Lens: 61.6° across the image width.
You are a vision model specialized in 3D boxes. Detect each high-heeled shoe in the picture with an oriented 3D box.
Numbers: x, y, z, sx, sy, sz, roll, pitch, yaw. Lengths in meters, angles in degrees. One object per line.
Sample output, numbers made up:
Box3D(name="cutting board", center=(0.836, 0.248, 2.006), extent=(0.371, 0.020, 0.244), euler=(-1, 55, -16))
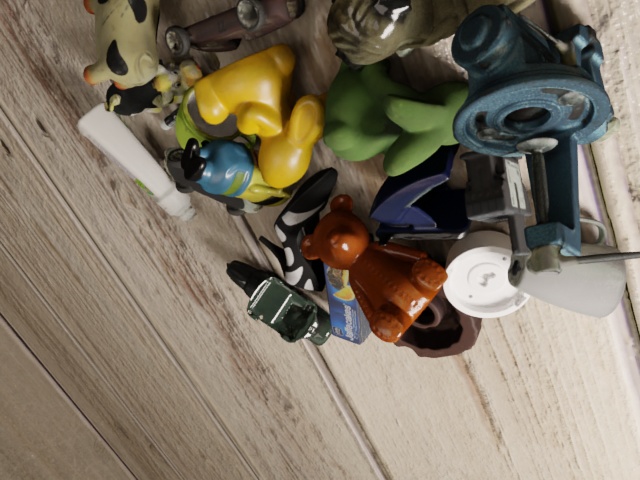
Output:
Box3D(name="high-heeled shoe", center=(-0.002, -0.003, 0.830), extent=(0.145, 0.086, 0.248), euler=(38, 140, -9))

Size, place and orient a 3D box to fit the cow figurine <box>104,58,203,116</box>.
Box3D(name="cow figurine", center=(-0.256, -0.231, 0.813), extent=(0.167, 0.098, 0.068), euler=(-6, 108, 42))

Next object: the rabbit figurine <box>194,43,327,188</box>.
Box3D(name="rabbit figurine", center=(-0.055, -0.157, 0.706), extent=(0.162, 0.122, 0.173), euler=(-13, 102, 22))

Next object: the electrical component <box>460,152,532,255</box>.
Box3D(name="electrical component", center=(0.199, -0.040, 0.594), extent=(0.048, 0.075, 0.119), euler=(-12, 83, 42))

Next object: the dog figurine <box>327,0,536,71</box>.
Box3D(name="dog figurine", center=(0.113, -0.216, 0.459), extent=(0.172, 0.190, 0.121), euler=(-18, 112, 44))

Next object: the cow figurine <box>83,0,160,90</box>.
Box3D(name="cow figurine", center=(-0.249, -0.304, 0.715), extent=(0.127, 0.085, 0.194), euler=(5, 94, 31))

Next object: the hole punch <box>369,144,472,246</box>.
Box3D(name="hole punch", center=(0.119, -0.061, 0.640), extent=(0.116, 0.142, 0.092), euler=(-4, 124, 25))

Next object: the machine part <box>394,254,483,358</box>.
Box3D(name="machine part", center=(0.154, 0.098, 0.802), extent=(0.180, 0.056, 0.179), euler=(21, 135, 22))

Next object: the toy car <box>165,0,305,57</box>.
Box3D(name="toy car", center=(-0.110, -0.266, 0.672), extent=(0.202, 0.089, 0.053), euler=(-2, 119, 38))

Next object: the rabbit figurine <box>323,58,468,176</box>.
Box3D(name="rabbit figurine", center=(0.095, -0.143, 0.588), extent=(0.170, 0.159, 0.121), euler=(1, 117, 20))

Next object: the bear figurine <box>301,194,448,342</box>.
Box3D(name="bear figurine", center=(0.060, 0.027, 0.702), extent=(0.196, 0.120, 0.132), euler=(42, -175, 12))

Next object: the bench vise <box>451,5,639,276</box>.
Box3D(name="bench vise", center=(0.196, -0.082, 0.464), extent=(0.129, 0.240, 0.223), euler=(-12, 156, 37))

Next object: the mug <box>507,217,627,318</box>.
Box3D(name="mug", center=(0.274, 0.027, 0.604), extent=(0.107, 0.081, 0.109), euler=(8, 100, 0))

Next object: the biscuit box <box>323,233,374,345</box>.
Box3D(name="biscuit box", center=(0.050, 0.077, 0.862), extent=(0.059, 0.063, 0.202), euler=(17, 133, 29))

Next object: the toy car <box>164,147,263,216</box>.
Box3D(name="toy car", center=(-0.181, -0.101, 0.902), extent=(0.202, 0.056, 0.073), euler=(23, 143, 23))

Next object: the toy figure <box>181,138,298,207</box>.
Box3D(name="toy figure", center=(-0.114, -0.097, 0.774), extent=(0.089, 0.180, 0.082), euler=(-12, 78, 48))

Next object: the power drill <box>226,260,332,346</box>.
Box3D(name="power drill", center=(-0.077, 0.106, 0.918), extent=(0.232, 0.086, 0.207), euler=(34, 170, 0))
